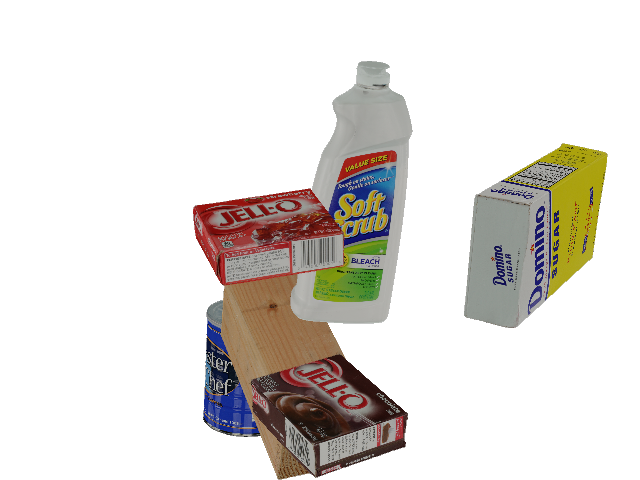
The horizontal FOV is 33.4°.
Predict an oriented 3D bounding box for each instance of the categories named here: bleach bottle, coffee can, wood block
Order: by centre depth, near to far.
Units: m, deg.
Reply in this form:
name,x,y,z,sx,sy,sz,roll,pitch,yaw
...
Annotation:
name,x,y,z,sx,sy,sz,roll,pitch,yaw
bleach bottle,0.030,-0.046,1.022,0.102,0.251,0.068,3,22,-4
wood block,-0.031,0.134,1.114,0.090,0.090,0.206,-9,42,-19
coffee can,-0.089,0.152,1.296,0.103,0.140,0.103,4,17,-1

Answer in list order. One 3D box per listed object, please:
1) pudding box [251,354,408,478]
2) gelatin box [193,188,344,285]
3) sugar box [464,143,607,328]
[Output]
name,x,y,z,sx,sy,sz,roll,pitch,yaw
pudding box,0.006,0.144,0.893,0.089,0.039,0.114,-14,30,-26
gelatin box,-0.037,-0.004,0.732,0.089,0.030,0.073,-9,29,-16
sugar box,0.163,-0.008,0.789,0.048,0.093,0.175,12,23,26
